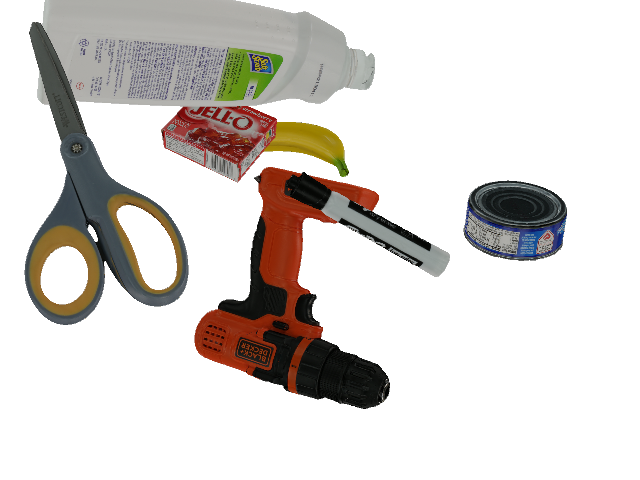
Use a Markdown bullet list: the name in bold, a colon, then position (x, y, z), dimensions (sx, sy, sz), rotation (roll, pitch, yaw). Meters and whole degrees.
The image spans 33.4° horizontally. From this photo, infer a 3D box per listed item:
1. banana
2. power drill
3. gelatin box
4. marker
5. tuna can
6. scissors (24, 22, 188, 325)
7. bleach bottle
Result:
- **banana**: position (-0.052, -0.119, 1.312), dimensions (0.198, 0.037, 0.069), rotation (7, 39, 17)
- **power drill**: position (-0.009, 0.039, 0.927), dimensions (0.185, 0.187, 0.057), rotation (15, 0, 20)
- **gelatin box**: position (-0.098, -0.105, 1.040), dimensions (0.089, 0.073, 0.030), rotation (26, -37, 15)
- **marker**: position (0.031, -0.011, 0.715), dimensions (0.121, 0.020, 0.020), rotation (29, -6, -10)
- **tuna can**: position (0.167, -0.019, 0.916), dimensions (0.086, 0.034, 0.086), rotation (2, 30, -1)
- **scissors**: position (-0.150, -0.034, 0.603), dimensions (0.096, 0.202, 0.016), rotation (-34, -21, -14)
- **bleach bottle**: position (-0.084, -0.139, 0.815), dimensions (0.250, 0.068, 0.103), rotation (5, -33, -15)
